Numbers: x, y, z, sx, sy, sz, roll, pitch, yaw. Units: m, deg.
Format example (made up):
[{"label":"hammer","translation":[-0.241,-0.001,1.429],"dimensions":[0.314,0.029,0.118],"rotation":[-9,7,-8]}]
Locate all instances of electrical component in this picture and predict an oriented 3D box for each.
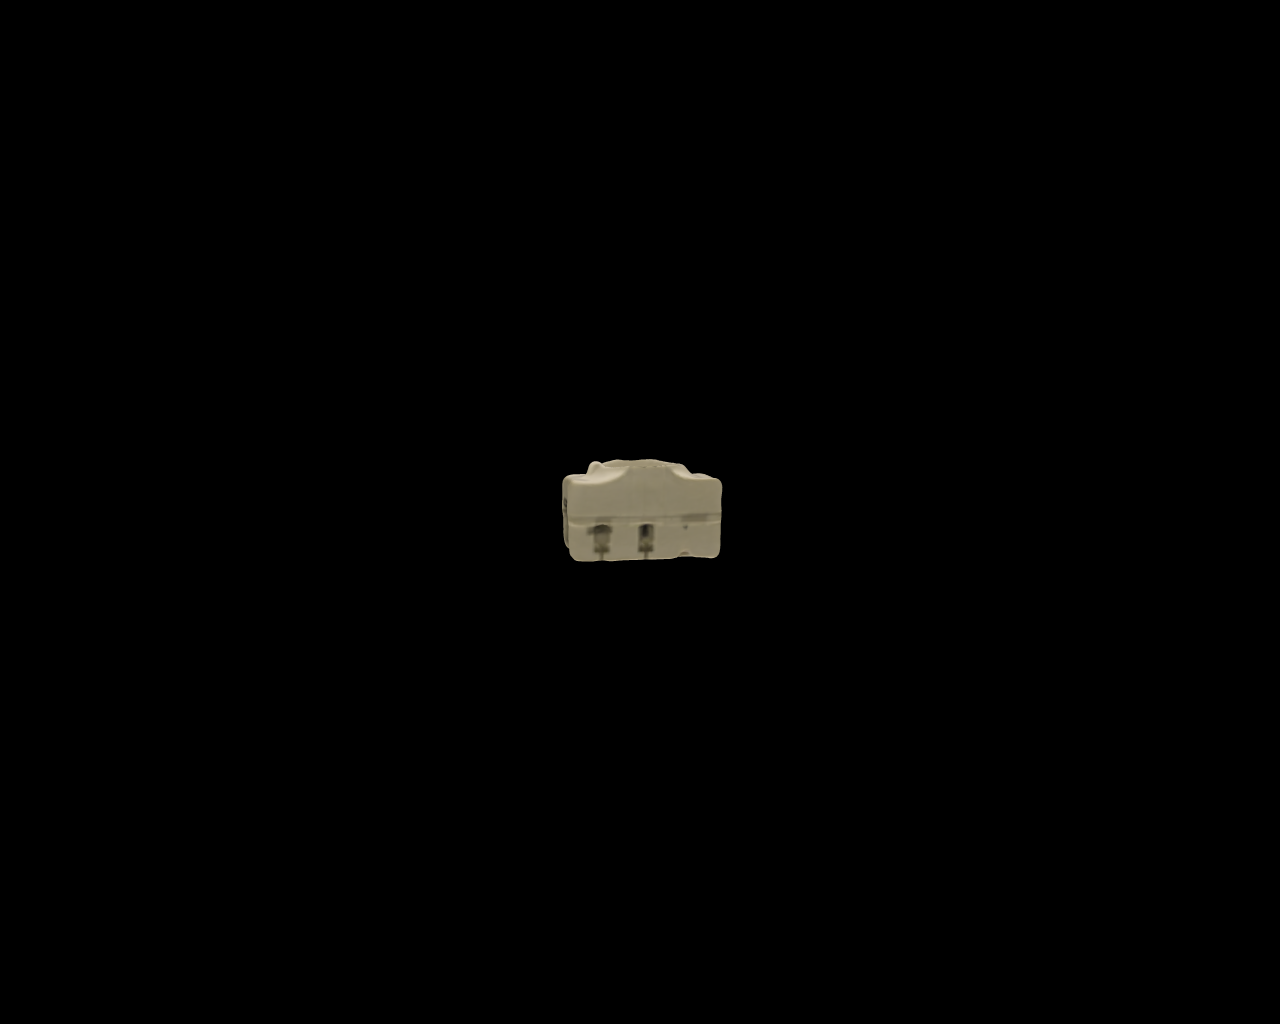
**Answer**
[{"label":"electrical component","translation":[0.001,-0.003,0.650],"dimensions":[0.089,0.055,0.050],"rotation":[-1,8,-9]}]
